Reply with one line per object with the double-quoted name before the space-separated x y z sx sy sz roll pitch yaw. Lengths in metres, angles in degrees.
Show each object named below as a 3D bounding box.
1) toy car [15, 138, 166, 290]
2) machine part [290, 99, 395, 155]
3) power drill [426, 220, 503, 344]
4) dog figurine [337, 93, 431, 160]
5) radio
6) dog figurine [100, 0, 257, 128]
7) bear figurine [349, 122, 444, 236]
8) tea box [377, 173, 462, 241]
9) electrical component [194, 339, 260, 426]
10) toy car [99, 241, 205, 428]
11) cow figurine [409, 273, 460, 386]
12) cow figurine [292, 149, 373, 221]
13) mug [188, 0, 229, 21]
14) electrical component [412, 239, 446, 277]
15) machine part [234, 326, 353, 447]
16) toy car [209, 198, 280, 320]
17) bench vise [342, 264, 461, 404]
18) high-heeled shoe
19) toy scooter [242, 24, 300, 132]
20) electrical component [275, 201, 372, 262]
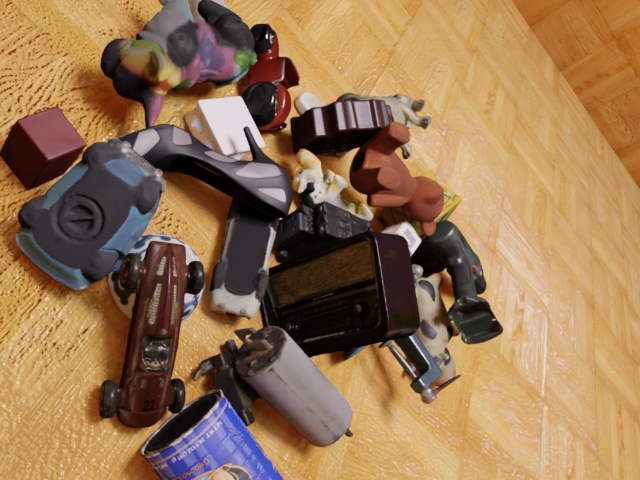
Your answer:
"toy car" -0.243 -0.032 0.595 0.109 0.103 0.161 39 89 -9
"machine part" 0.037 -0.190 0.912 0.179 0.179 0.056 -7 88 -47
"power drill" 0.275 0.086 0.988 0.231 0.086 0.207 52 30 -33
"dog figurine" 0.111 -0.267 1.108 0.190 0.121 0.172 19 21 -18
"radio" 0.017 0.081 0.712 0.073 0.230 0.131 5 71 -44
"dog figurine" -0.184 -0.236 0.727 0.191 0.108 0.219 16 44 -18
"bear figurine" 0.150 -0.091 0.897 0.196 0.132 0.120 26 70 -21
"tea box" 0.203 -0.064 1.077 0.098 0.068 0.169 40 39 14
"electrical component" -0.112 0.182 0.666 0.102 0.045 0.078 65 12 0
"toy car" -0.178 0.103 0.580 0.089 0.053 0.202 11 90 -32
"cow figurine" 0.193 0.162 0.955 0.127 0.085 0.195 -3 73 -53
"cow figurine" 0.003 -0.068 0.895 0.167 0.098 0.068 45 3 -16
"mug" -0.168 -0.349 0.870 0.109 0.081 0.107 -4 62 -44
"electrical component" 0.218 0.032 1.080 0.119 0.048 0.075 -26 88 -51
"machine part" -0.031 0.189 0.687 0.243 0.079 0.079 52 40 -31
"toy car" -0.103 0.013 0.746 0.073 0.056 0.202 14 54 -9
"bench vise" 0.114 0.139 0.845 0.223 0.128 0.241 -23 69 -42
"high-heeled shoe" -0.158 -0.075 0.707 0.249 0.086 0.145 -15 80 -26
"toy scooter" -0.078 -0.259 0.913 0.135 0.075 0.184 30 59 -69
"electrical component" -0.002 -0.002 0.822 0.134 0.115 0.058 19 52 -38
